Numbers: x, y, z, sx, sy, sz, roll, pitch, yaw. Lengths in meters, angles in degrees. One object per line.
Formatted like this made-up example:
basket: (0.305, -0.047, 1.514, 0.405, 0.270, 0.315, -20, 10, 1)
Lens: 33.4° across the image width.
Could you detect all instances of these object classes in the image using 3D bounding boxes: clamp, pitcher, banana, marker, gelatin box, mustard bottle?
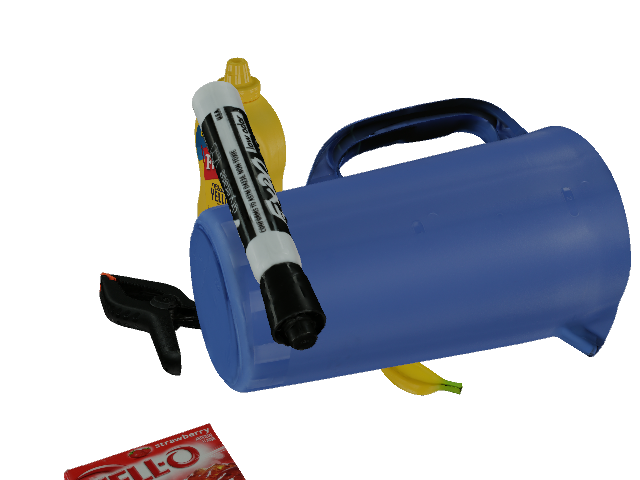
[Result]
clamp: (-0.166, 0.081, 1.123, 0.210, 0.036, 0.164, 18, 20, 28)
pitcher: (0.047, 0.005, 0.646, 0.242, 0.145, 0.149, -11, 20, -17)
banana: (0.093, 0.128, 1.232, 0.069, 0.037, 0.198, 7, 23, -22)
marker: (-0.023, -0.011, 0.380, 0.020, 0.121, 0.020, -14, -38, -11)
gelatin box: (-0.088, 0.141, 0.583, 0.089, 0.030, 0.073, -15, 27, -20)
mustard bottle: (-0.075, -0.078, 1.003, 0.096, 0.192, 0.058, 24, 37, 34)
